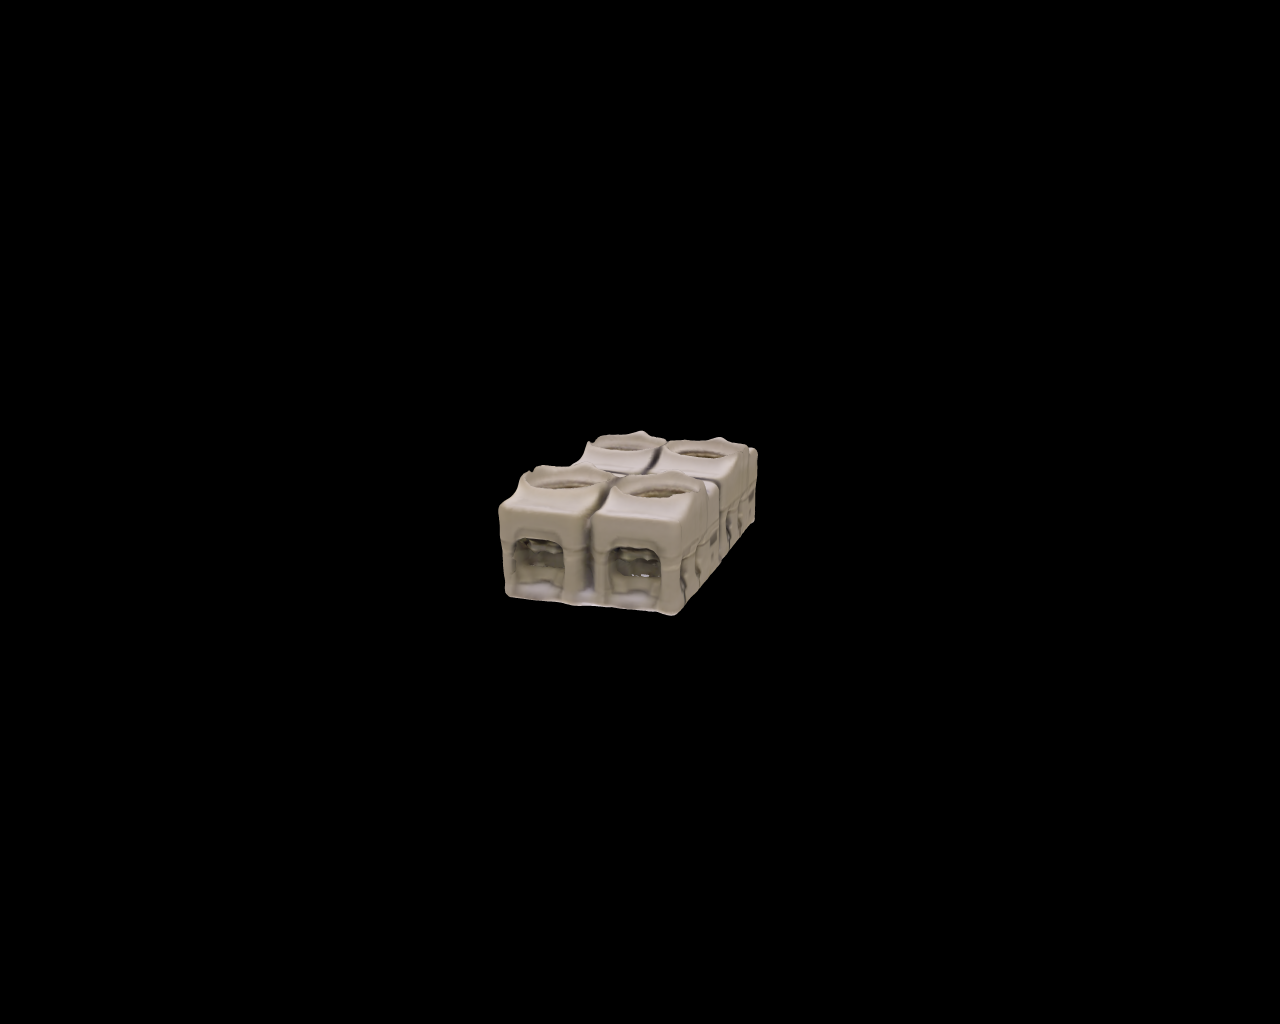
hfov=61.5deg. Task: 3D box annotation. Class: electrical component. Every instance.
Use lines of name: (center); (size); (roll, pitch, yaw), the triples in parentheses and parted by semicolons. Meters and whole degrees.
electrical component: (0.001, -0.003, 0.650); (0.105, 0.060, 0.186); (6, 17, 19)
